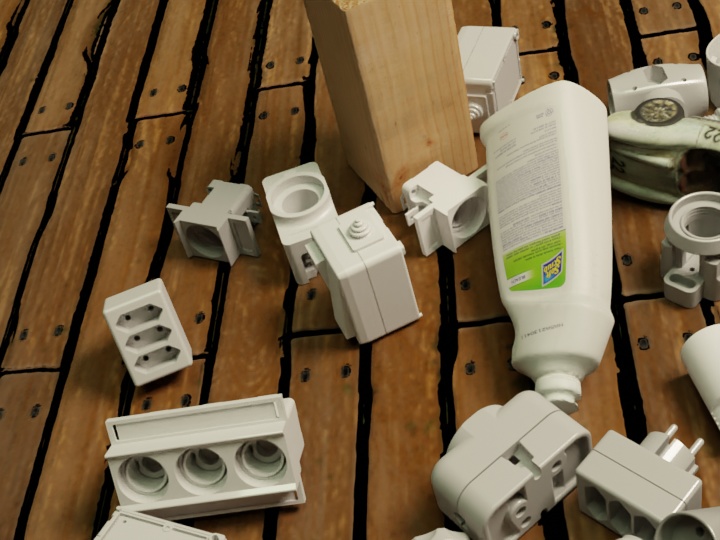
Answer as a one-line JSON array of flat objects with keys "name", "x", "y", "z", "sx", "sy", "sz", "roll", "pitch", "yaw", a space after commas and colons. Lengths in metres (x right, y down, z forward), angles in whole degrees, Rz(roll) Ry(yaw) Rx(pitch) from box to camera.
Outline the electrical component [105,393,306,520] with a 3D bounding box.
[{"name": "electrical component", "x": -0.103, "y": 0.125, "z": 0.738, "sx": 0.121, "sy": 0.078, "sz": 0.063, "roll": -9, "pitch": 16, "yaw": 8}]

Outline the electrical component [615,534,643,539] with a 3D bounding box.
[{"name": "electrical component", "x": 0.150, "y": 0.187, "z": 0.622, "sx": 0.055, "sy": 0.045, "sz": 0.045, "roll": -39, "pitch": 49, "yaw": -21}]

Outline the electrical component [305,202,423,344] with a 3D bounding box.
[{"name": "electrical component", "x": 0.000, "y": 0.000, "z": 0.809, "sx": 0.061, "sy": 0.096, "sz": 0.061, "roll": -25, "pitch": 45, "yaw": -7}]

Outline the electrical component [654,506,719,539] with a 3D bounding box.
[{"name": "electrical component", "x": 0.209, "y": 0.173, "z": 0.607, "sx": 0.044, "sy": 0.077, "sz": 0.079, "roll": -12, "pitch": 77, "yaw": 51}]

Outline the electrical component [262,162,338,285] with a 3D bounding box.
[{"name": "electrical component", "x": -0.045, "y": -0.043, "z": 0.892, "sx": 0.050, "sy": 0.055, "sz": 0.089, "roll": -19, "pitch": 45, "yaw": -2}]

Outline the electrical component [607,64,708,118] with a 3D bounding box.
[{"name": "electrical component", "x": 0.252, "y": -0.137, "z": 0.900, "sx": 0.077, "sy": 0.043, "sz": 0.079, "roll": -9, "pitch": 34, "yaw": 8}]

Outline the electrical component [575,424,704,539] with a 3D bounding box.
[{"name": "electrical component", "x": 0.184, "y": 0.127, "z": 0.669, "sx": 0.066, "sy": 0.047, "sz": 0.077, "roll": 29, "pitch": 60, "yaw": 36}]

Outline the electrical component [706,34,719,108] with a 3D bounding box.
[{"name": "electrical component", "x": 0.346, "y": -0.171, "z": 0.914, "sx": 0.099, "sy": 0.064, "sz": 0.099, "roll": -17, "pitch": 33, "yaw": 11}]

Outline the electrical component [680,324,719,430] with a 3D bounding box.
[{"name": "electrical component", "x": 0.245, "y": 0.079, "z": 0.700, "sx": 0.043, "sy": 0.043, "sz": 0.081, "roll": -16, "pitch": 45, "yaw": 1}]

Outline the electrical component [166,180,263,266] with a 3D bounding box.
[{"name": "electrical component", "x": -0.120, "y": -0.043, "z": 0.925, "sx": 0.081, "sy": 0.042, "sz": 0.063, "roll": 11, "pitch": 47, "yaw": 24}]

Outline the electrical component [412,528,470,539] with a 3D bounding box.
[{"name": "electrical component", "x": 0.052, "y": 0.191, "z": 0.648, "sx": 0.043, "sy": 0.043, "sz": 0.062, "roll": -13, "pitch": 46, "yaw": 4}]

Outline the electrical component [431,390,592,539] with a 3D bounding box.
[{"name": "electrical component", "x": 0.095, "y": 0.126, "z": 0.690, "sx": 0.095, "sy": 0.053, "sz": 0.059, "roll": -37, "pitch": 48, "yaw": -19}]

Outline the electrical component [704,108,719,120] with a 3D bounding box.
[{"name": "electrical component", "x": 0.292, "y": -0.109, "z": 0.868, "sx": 0.062, "sy": 0.043, "sz": 0.043, "roll": -11, "pitch": 45, "yaw": 8}]

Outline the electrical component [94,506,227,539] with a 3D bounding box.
[{"name": "electrical component", "x": -0.136, "y": 0.198, "z": 0.679, "sx": 0.096, "sy": 0.061, "sz": 0.061, "roll": 11, "pitch": 37, "yaw": 18}]

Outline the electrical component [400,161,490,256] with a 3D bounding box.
[{"name": "electrical component", "x": 0.071, "y": -0.055, "z": 0.880, "sx": 0.081, "sy": 0.042, "sz": 0.064, "roll": -35, "pitch": 46, "yaw": -19}]

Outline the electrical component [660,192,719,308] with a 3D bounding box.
[{"name": "electrical component", "x": 0.252, "y": -0.019, "z": 0.783, "sx": 0.058, "sy": 0.057, "sz": 0.078, "roll": 28, "pitch": 60, "yaw": 35}]

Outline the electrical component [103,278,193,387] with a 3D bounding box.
[{"name": "electrical component", "x": -0.166, "y": 0.043, "z": 0.844, "sx": 0.047, "sy": 0.065, "sz": 0.076, "roll": -22, "pitch": 16, "yaw": -5}]

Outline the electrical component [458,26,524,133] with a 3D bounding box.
[{"name": "electrical component", "x": 0.104, "y": -0.167, "z": 0.964, "sx": 0.061, "sy": 0.061, "sz": 0.096, "roll": 8, "pitch": 50, "yaw": 22}]
